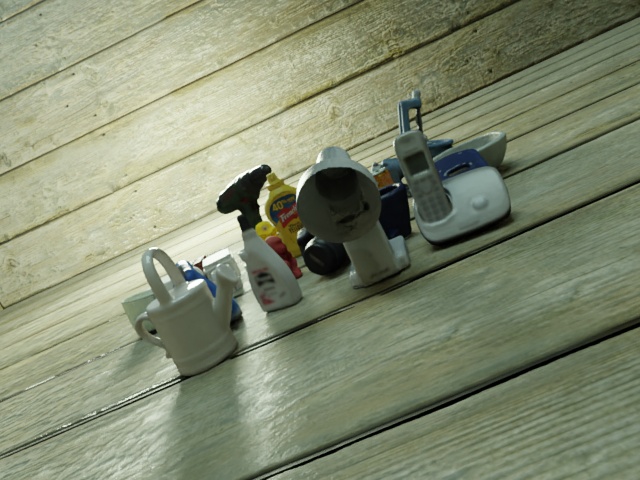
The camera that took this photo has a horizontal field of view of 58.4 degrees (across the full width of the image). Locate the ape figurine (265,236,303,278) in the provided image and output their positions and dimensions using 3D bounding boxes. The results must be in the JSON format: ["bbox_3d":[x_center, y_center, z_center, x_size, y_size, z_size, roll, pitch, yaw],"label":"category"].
[{"bbox_3d":[-0.079,0.035,1.123,0.076,0.092,0.078,-18,14,29],"label":"ape figurine"}]

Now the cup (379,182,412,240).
[{"bbox_3d":[0.117,-0.039,1.036,0.118,0.095,0.091,-30,13,-22],"label":"cup"}]

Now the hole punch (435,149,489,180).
[{"bbox_3d":[0.267,-0.115,1.068,0.108,0.091,0.101,-24,12,5],"label":"hole punch"}]

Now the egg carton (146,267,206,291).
[{"bbox_3d":[-0.340,0.119,1.344,0.150,0.069,0.107,-24,12,6],"label":"egg carton"}]

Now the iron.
[{"bbox_3d":[-0.233,0.093,1.062,0.119,0.141,0.258,-28,12,-11],"label":"iron"}]

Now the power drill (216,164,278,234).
[{"bbox_3d":[-0.170,-0.079,1.513,0.228,0.208,0.076,-15,16,41],"label":"power drill"}]

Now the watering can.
[{"bbox_3d":[-0.205,0.095,0.871,0.173,0.194,0.100,-28,13,-13],"label":"watering can"}]

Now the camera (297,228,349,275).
[{"bbox_3d":[0.010,0.004,1.056,0.142,0.101,0.137,-16,15,35],"label":"camera"}]

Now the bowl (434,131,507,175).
[{"bbox_3d":[0.320,-0.163,1.206,0.167,0.075,0.167,-24,12,6],"label":"bowl"}]

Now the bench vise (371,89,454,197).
[{"bbox_3d":[0.211,-0.221,1.324,0.207,0.220,0.121,-27,12,-11],"label":"bench vise"}]

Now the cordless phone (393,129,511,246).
[{"bbox_3d":[0.202,-0.097,0.894,0.147,0.185,0.094,-22,13,13],"label":"cordless phone"}]

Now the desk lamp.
[{"bbox_3d":[0.049,-0.037,0.880,0.118,0.214,0.203,-23,12,11],"label":"desk lamp"}]

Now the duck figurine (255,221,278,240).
[{"bbox_3d":[-0.130,-0.005,1.410,0.104,0.086,0.078,-15,16,40],"label":"duck figurine"}]

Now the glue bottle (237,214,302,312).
[{"bbox_3d":[-0.098,0.036,0.960,0.078,0.173,0.037,-19,14,25],"label":"glue bottle"}]
